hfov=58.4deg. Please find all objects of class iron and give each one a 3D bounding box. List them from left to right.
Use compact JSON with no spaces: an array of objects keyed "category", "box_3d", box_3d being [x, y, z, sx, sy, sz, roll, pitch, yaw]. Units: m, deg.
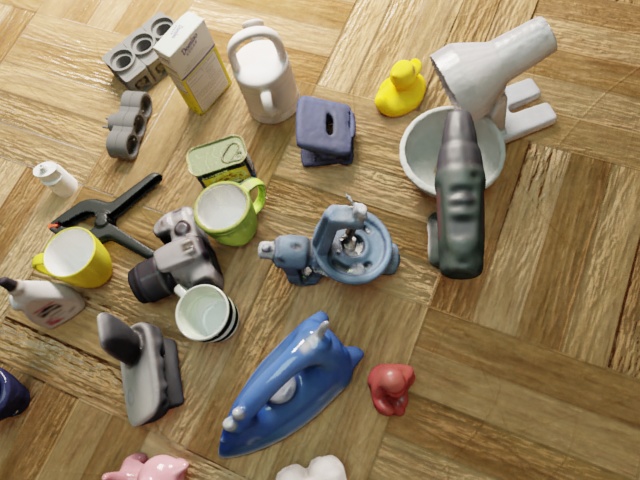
[{"category":"iron","box_3d":[-0.062,0.211,0.805,0.258,0.141,0.118,-44,69,-10]}]

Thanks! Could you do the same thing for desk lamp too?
[{"category":"desk lamp","box_3d":[0.276,-0.243,0.898,0.203,0.214,0.118,-22,67,-1]}]

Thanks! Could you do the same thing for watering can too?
[{"category":"watering can","box_3d":[-0.103,-0.300,0.987,0.101,0.194,0.172,-33,67,-5]}]

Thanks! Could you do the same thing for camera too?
[{"category":"camera","box_3d":[-0.244,0.032,0.925,0.137,0.101,0.143,-24,67,-2]}]

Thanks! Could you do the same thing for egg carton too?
[{"category":"egg carton","box_3d":[-0.004,0.375,0.769,0.107,0.069,0.150,-17,67,1]}]

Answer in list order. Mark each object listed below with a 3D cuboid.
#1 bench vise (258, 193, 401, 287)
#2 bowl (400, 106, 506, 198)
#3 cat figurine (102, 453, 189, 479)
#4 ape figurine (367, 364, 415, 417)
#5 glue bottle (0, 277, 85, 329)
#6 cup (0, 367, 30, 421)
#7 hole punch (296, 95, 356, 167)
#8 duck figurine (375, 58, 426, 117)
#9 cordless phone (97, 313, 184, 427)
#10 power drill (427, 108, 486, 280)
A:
[{"category":"bench vise","box_3d":[0.011,0.014,0.830,0.207,0.220,0.121,-19,67,1]},{"category":"bowl","box_3d":[0.213,-0.131,0.937,0.167,0.075,0.167,-3,68,7]},{"category":"cat figurine","box_3d":[-0.237,0.332,0.795,0.127,0.118,0.067,0,68,9]},{"category":"ape figurine","box_3d":[0.102,0.205,0.810,0.078,0.092,0.076,-37,68,-7]},{"category":"glue bottle","box_3d":[-0.442,0.090,0.892,0.078,0.173,0.037,-37,68,-7]},{"category":"cup","box_3d":[-0.496,0.255,0.876,0.091,0.095,0.118,6,69,11]},{"category":"hole punch","box_3d":[0.011,-0.190,0.982,0.101,0.091,0.108,-3,68,7]},{"category":"duck figurine","box_3d":[0.140,-0.273,0.999,0.104,0.086,0.077,-41,68,-9]},{"category":"cordless phone","box_3d":[-0.274,0.185,0.822,0.094,0.185,0.147,-20,67,0]},{"category":"power drill","box_3d":[0.197,-0.042,0.831,0.075,0.209,0.229,-1,68,8]}]
